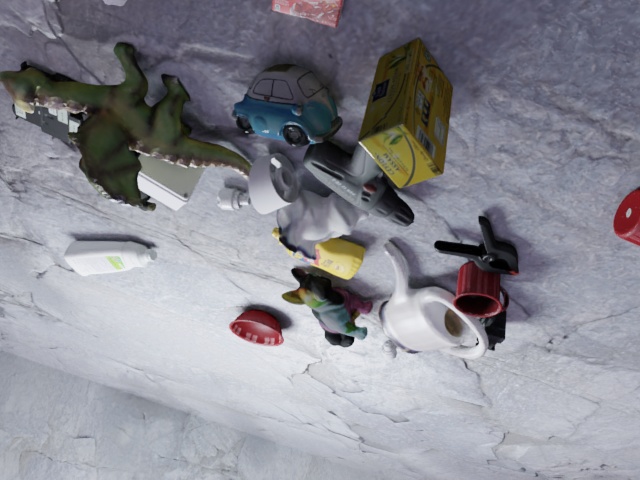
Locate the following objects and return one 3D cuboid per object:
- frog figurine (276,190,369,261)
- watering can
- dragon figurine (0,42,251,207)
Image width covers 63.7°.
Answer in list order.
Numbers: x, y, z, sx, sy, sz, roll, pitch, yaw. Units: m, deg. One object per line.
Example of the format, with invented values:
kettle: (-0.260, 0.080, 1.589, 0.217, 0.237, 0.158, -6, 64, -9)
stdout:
frog figurine: (0.003, -0.048, 0.958, 0.158, 0.125, 0.135, -41, 127, 10)
watering can: (0.211, 0.147, 1.131, 0.346, 0.106, 0.221, 44, 143, -11)
dragon figurine: (-0.276, -0.145, 0.795, 0.406, 0.249, 0.120, 35, 136, -22)
